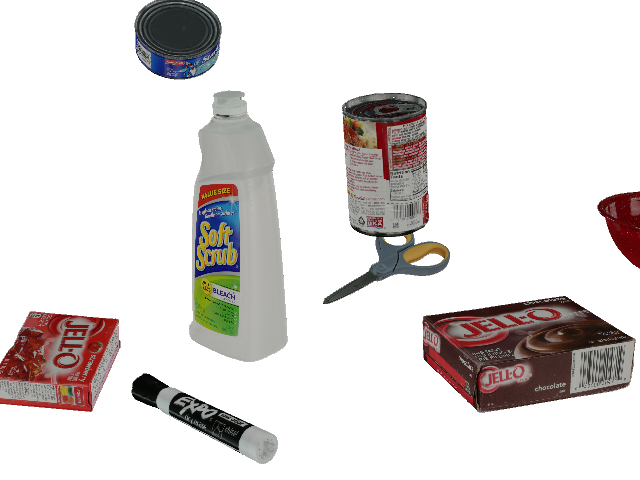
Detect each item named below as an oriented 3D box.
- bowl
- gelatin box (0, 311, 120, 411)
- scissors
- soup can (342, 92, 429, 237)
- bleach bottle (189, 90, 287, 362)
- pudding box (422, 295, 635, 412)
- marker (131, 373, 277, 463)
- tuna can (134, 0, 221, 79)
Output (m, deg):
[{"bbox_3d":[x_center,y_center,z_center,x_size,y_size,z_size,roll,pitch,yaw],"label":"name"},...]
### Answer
[{"bbox_3d":[0.351,-0.003,1.041,0.162,0.055,0.162,0,18,0],"label":"bowl"},{"bbox_3d":[-0.200,0.091,0.820,0.073,0.030,0.089,5,31,4],"label":"gelatin box"},{"bbox_3d":[0.059,0.022,1.196,0.201,0.016,0.096,-12,42,-35],"label":"scissors"},{"bbox_3d":[0.054,-0.062,0.869,0.068,0.102,0.068,-4,24,1],"label":"soup can"},{"bbox_3d":[-0.083,-0.016,1.004,0.103,0.251,0.067,18,29,41],"label":"bleach bottle"},{"bbox_3d":[0.135,0.073,0.707,0.113,0.039,0.090,-5,18,-17],"label":"pudding box"},{"bbox_3d":[-0.076,0.109,0.665,0.121,0.020,0.020,17,11,39],"label":"marker"},{"bbox_3d":[-0.143,-0.202,1.069,0.086,0.086,0.034,0,-35,-9],"label":"tuna can"}]
